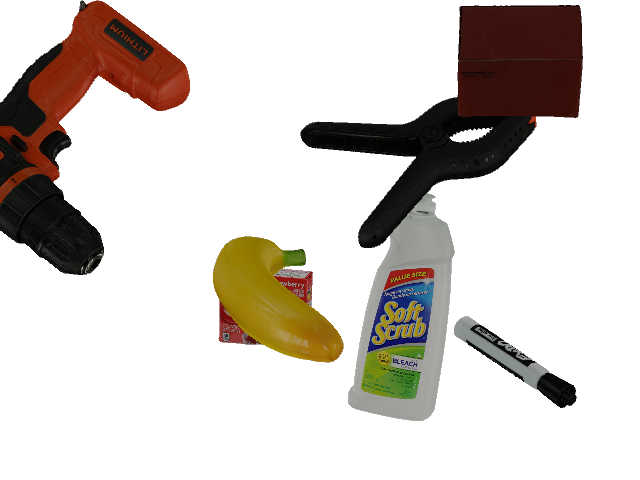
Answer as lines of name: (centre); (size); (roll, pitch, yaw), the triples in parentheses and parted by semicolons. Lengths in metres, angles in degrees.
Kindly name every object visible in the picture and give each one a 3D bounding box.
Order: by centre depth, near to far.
banana: (-0.033, 0.029, 0.676); (0.069, 0.037, 0.198); (-3, 17, -6)
foam brick: (0.126, -0.114, 0.681); (0.078, 0.051, 0.053); (2, -37, 9)
power drill: (-0.187, -0.083, 0.800); (0.184, 0.187, 0.057); (39, -27, 10)
marker: (0.146, 0.091, 0.807); (0.020, 0.020, 0.121); (0, 22, -37)
clamp: (0.099, -0.074, 0.949); (0.210, 0.164, 0.036); (-15, -43, -2)
gelatin box: (-0.053, 0.064, 1.026); (0.089, 0.073, 0.030); (5, 17, 12)
bleach bottle: (0.093, 0.070, 1.194); (0.103, 0.251, 0.068); (9, 14, 18)
